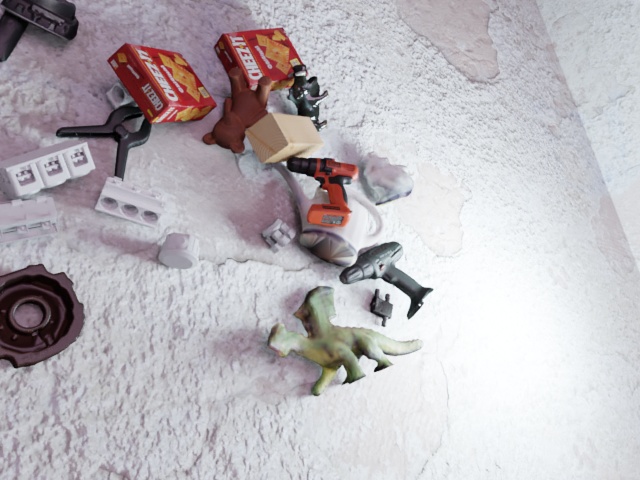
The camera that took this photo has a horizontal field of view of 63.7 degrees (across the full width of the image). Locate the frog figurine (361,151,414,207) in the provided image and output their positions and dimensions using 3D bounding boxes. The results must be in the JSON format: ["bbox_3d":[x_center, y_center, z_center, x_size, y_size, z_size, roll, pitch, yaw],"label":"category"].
[{"bbox_3d":[0.194,-0.187,1.484,0.138,0.122,0.159,-20,92,-20],"label":"frog figurine"}]

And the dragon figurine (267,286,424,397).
[{"bbox_3d":[0.053,0.212,1.208,0.413,0.120,0.246,-13,68,-39],"label":"dragon figurine"}]

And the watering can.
[{"bbox_3d":[0.004,-0.066,1.311,0.347,0.102,0.230,24,53,-8],"label":"watering can"}]
